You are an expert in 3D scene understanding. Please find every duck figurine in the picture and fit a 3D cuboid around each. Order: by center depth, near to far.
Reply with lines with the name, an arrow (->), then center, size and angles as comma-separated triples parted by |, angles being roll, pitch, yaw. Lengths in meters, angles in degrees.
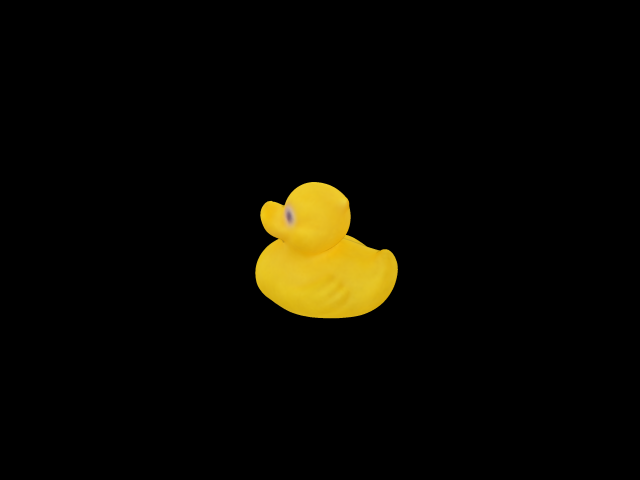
duck figurine -> 0.004, 0.001, 0.400 | 0.104, 0.086, 0.077 | 11, 39, 13
